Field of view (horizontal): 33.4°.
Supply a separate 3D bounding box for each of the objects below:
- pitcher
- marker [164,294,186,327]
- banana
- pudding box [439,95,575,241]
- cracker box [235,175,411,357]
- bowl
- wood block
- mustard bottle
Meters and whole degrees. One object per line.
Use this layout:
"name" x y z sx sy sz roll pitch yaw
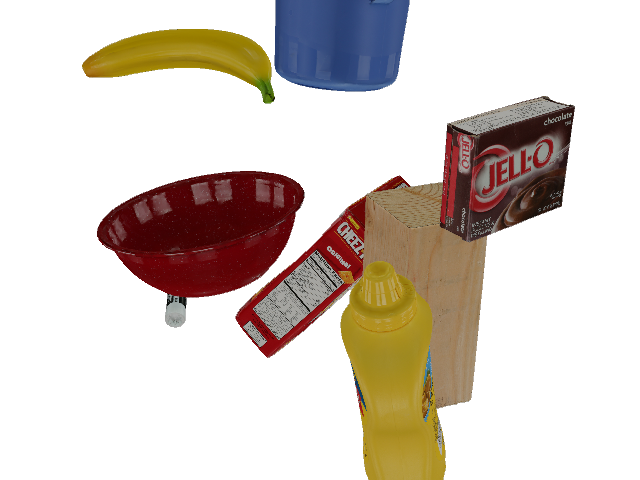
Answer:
"pitcher" 0.028 -0.249 0.882 0.145 0.243 0.149 8 19 10
"marker" -0.137 0.039 1.031 0.020 0.020 0.121 0 35 -4
"banana" -0.126 -0.171 1.001 0.198 0.037 0.069 9 45 18
"pudding box" 0.147 -0.059 0.844 0.113 0.090 0.039 -21 36 -34
"cracker box" 0.015 0.028 1.260 0.214 0.072 0.164 -43 -4 30
"bowl" -0.087 0.000 0.828 0.162 0.055 0.162 -9 23 4
"wood block" 0.099 0.058 1.055 0.090 0.206 0.091 -10 27 -22
"mustard bottle" 0.048 0.088 0.697 0.058 0.191 0.096 -4 42 7
